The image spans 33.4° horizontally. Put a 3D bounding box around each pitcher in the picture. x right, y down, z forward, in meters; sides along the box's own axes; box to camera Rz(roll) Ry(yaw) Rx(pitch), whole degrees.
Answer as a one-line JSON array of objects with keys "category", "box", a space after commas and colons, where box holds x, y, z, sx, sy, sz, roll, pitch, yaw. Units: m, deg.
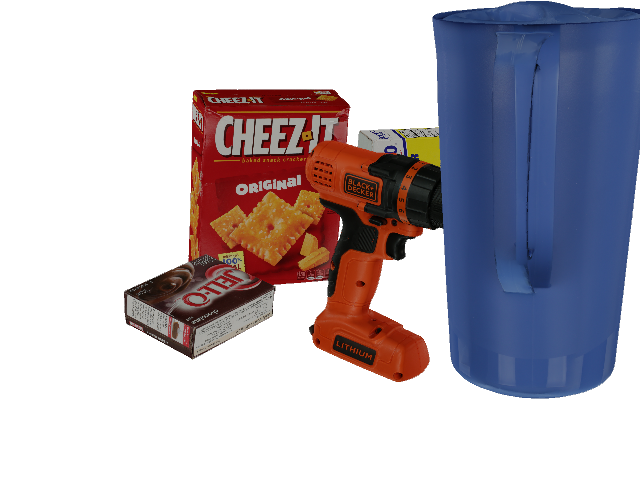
[{"category": "pitcher", "box": [0.134, -0.025, 0.671, 0.149, 0.243, 0.145, -9, 17, -25]}]

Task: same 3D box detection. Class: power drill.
[{"category": "power drill", "box": [0.064, 0.020, 0.897, 0.185, 0.188, 0.057, 21, 26, 34]}]

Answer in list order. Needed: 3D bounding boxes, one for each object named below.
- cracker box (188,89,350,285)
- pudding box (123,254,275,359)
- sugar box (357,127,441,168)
[{"category": "cracker box", "box": [-0.060, -0.056, 1.184, 0.164, 0.214, 0.072, -3, 24, -18]}, {"category": "pudding box", "box": [-0.111, 0.059, 0.986, 0.090, 0.039, 0.113, 22, 33, 32]}, {"category": "sugar box", "box": [0.130, -0.088, 1.291, 0.176, 0.093, 0.048, -7, 26, -22]}]
